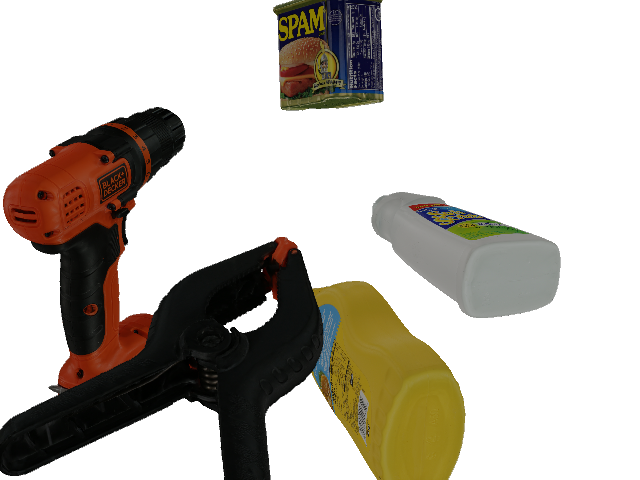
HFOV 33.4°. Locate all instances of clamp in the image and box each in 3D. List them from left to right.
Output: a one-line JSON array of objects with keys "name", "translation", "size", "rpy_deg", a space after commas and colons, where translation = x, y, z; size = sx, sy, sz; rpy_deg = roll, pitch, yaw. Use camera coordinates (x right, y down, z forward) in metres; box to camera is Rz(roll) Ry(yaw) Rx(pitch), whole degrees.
[{"name": "clamp", "translation": [-0.041, 0.062, 0.461], "size": [0.120, 0.039, 0.171], "rpy_deg": [27, 48, 20]}]

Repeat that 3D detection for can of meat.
[{"name": "can of meat", "translation": [0.007, -0.149, 0.851], "size": [0.057, 0.084, 0.102], "rpy_deg": [-4, 3, -33]}]

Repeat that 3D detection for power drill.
[{"name": "power drill", "translation": [-0.146, 0.010, 0.765], "size": [0.057, 0.188, 0.184], "rpy_deg": [7, 26, 24]}]

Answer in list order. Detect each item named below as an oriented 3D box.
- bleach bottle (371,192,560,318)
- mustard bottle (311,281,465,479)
[{"name": "bleach bottle", "translation": [0.111, 0.000, 1.001], "size": [0.102, 0.068, 0.251], "rpy_deg": [-5, 17, -25]}, {"name": "mustard bottle", "translation": [0.029, 0.082, 0.718], "size": [0.058, 0.096, 0.192], "rpy_deg": [-10, 27, -19]}]
